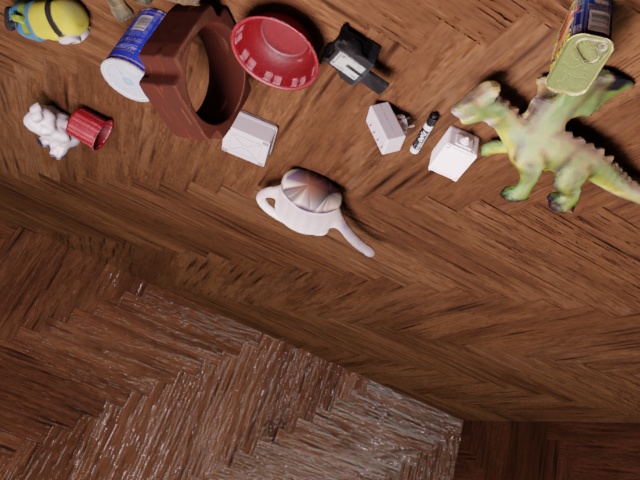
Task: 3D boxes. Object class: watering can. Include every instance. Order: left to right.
[{"bbox_3d":[0.004,-0.066,1.308,0.347,0.106,0.220,22,154,-1],"label":"watering can"}]

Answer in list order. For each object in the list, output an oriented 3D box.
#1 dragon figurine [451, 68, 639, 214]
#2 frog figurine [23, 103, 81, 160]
[{"bbox_3d":[0.409,-0.167,0.834,0.410,0.125,0.237,10,145,2],"label":"dragon figurine"},{"bbox_3d":[-0.700,-0.306,1.347,0.123,0.140,0.155,-19,148,-21],"label":"frog figurine"}]
